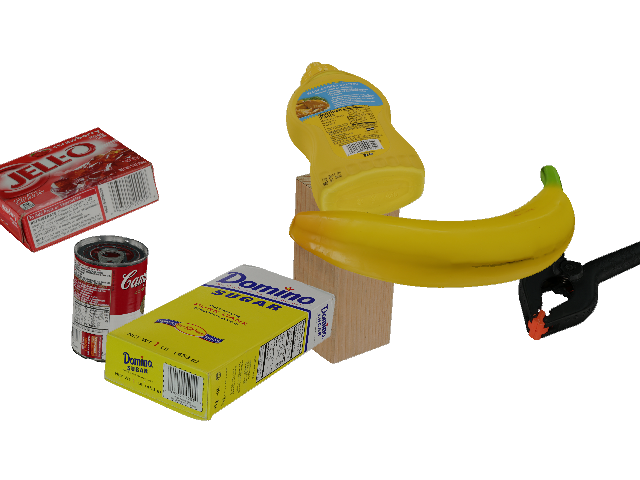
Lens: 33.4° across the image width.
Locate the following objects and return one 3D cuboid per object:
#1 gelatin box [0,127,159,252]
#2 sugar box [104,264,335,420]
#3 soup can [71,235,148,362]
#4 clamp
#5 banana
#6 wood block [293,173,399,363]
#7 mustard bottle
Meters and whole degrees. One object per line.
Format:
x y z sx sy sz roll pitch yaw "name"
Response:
-0.156 -0.033 0.653 0.089 0.030 0.073 -25 36 -28 "gelatin box"
-0.071 0.071 0.812 0.093 0.048 0.175 18 27 25 "sugar box"
-0.198 0.055 0.999 0.068 0.102 0.068 6 21 -3 "soup can"
0.247 0.030 1.102 0.120 0.039 0.171 27 50 31 "clamp"
0.078 -0.002 0.598 0.197 0.037 0.070 -10 38 -33 "banana"
0.027 0.026 1.250 0.090 0.206 0.090 -16 32 -32 "wood block"
0.020 -0.103 0.972 0.096 0.058 0.192 -13 46 -9 "mustard bottle"
